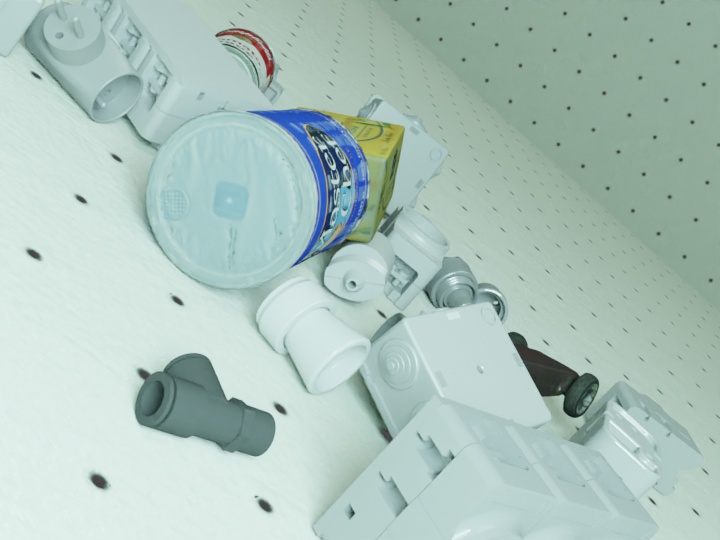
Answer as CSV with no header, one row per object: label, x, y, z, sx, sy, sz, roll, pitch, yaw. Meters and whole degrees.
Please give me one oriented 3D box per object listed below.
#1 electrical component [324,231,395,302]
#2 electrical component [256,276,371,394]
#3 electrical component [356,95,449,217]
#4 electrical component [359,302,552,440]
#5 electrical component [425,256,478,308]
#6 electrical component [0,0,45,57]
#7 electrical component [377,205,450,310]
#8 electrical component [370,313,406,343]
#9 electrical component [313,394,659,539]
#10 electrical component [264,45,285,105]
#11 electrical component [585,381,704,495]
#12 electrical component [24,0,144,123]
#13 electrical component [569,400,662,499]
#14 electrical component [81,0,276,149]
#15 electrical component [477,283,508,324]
electrical component,0.000,0.000,0.784,0.043,0.043,0.081,40,16,-4
electrical component,-0.028,0.037,0.619,0.055,0.045,0.045,48,17,24
electrical component,0.025,-0.107,1.032,0.100,0.099,0.048,36,4,-15
electrical component,0.057,0.069,0.639,0.100,0.048,0.099,-8,65,-45
electrical component,0.081,0.018,0.922,0.043,0.043,0.062,31,20,-31
electrical component,-0.251,-0.188,0.702,0.077,0.047,0.065,32,18,-28
electrical component,0.037,-0.015,0.886,0.050,0.055,0.089,39,16,-7
electrical component,0.045,0.069,0.705,0.081,0.043,0.043,37,16,-13
electrical component,0.067,0.127,0.515,0.150,0.089,0.061,24,23,-45
electrical component,-0.108,-0.188,1.015,0.078,0.058,0.057,37,19,-11
electrical component,0.252,0.147,0.958,0.089,0.050,0.055,36,17,-15
electrical component,-0.186,-0.148,0.712,0.077,0.044,0.079,46,-19,17
electrical component,0.181,0.142,0.791,0.054,0.059,0.095,43,16,6
electrical component,-0.144,-0.147,0.800,0.089,0.061,0.150,12,32,-49
electrical component,0.113,0.032,0.967,0.040,0.040,0.046,40,11,-2
